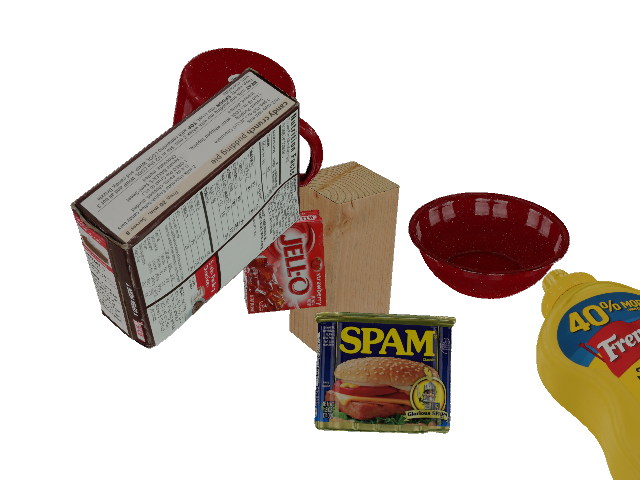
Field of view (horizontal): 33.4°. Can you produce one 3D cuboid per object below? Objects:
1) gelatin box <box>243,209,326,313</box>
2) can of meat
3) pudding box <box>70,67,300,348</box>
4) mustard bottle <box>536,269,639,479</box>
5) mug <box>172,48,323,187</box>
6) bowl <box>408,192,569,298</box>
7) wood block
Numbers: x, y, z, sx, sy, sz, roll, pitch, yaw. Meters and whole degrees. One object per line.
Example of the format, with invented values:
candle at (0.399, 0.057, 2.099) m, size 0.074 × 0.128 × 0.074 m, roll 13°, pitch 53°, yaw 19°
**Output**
gelatin box at (-0.033, 0.019, 0.964) m, size 0.073 × 0.089 × 0.030 m, roll -5°, pitch 26°, yaw -8°
can of meat at (0.045, 0.097, 0.776) m, size 0.102 × 0.084 × 0.057 m, roll 3°, pitch -8°, yaw -4°
pudding box at (-0.058, -0.014, 0.503) m, size 0.039 × 0.113 × 0.090 m, roll 34°, pitch -29°, yaw 22°
mustard bottle at (0.181, 0.076, 0.620) m, size 0.096 × 0.058 × 0.192 m, roll -14°, pitch 35°, yaw -12°
mug at (-0.052, -0.077, 0.757) m, size 0.117 × 0.082 × 0.093 m, roll 25°, pitch 45°, yaw 10°
bowl at (0.169, 0.012, 1.089) m, size 0.162 × 0.055 × 0.162 m, roll 0°, pitch 32°, yaw 0°
wood block at (0.025, 0.025, 1.252) m, size 0.090 × 0.206 × 0.090 m, roll -16°, pitch 32°, yaw -32°
